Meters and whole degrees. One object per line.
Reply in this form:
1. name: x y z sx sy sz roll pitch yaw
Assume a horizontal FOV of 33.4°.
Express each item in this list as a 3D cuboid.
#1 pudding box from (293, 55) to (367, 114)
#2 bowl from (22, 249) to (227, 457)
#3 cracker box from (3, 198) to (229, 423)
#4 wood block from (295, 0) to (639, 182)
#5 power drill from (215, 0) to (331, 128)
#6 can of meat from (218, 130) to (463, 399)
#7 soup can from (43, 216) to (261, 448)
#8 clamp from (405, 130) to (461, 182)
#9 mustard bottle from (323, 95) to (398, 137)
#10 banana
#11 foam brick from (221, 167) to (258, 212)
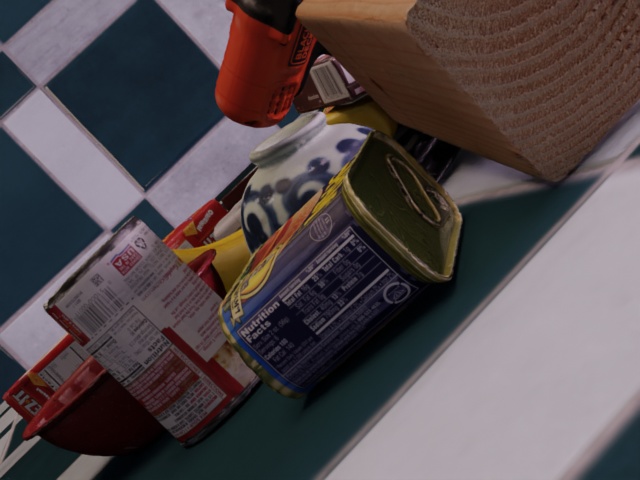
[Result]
1. pudding box: 0.031 -0.138 0.845 0.090 0.039 0.114 -30 14 -19
2. bowl: -0.105 0.080 0.655 0.162 0.055 0.162 -43 8 7
3. cracker box: -0.169 0.075 0.960 0.214 0.072 0.164 -39 8 39
4. wood block: 0.066 -0.102 0.487 0.090 0.090 0.206 -46 18 0
5. power drill: 0.023 -0.165 0.646 0.187 0.057 0.185 -21 -38 -48
6. can of meat: 0.009 0.009 0.450 0.084 0.057 0.102 -44 7 21
7. soup can: -0.082 0.046 0.544 0.068 0.102 0.068 -44 6 6
8. clamp: 0.104 -0.101 0.625 0.165 0.036 0.210 -39 13 19
9. mustard bottle: 0.029 -0.098 0.917 0.096 0.058 0.191 -39 8 21
10. banana: -0.058 0.001 0.777 0.197 0.037 0.070 -22 -50 -38
11. foam brick: -0.040 -0.043 0.964 0.078 0.053 0.051 -37 -1 36
